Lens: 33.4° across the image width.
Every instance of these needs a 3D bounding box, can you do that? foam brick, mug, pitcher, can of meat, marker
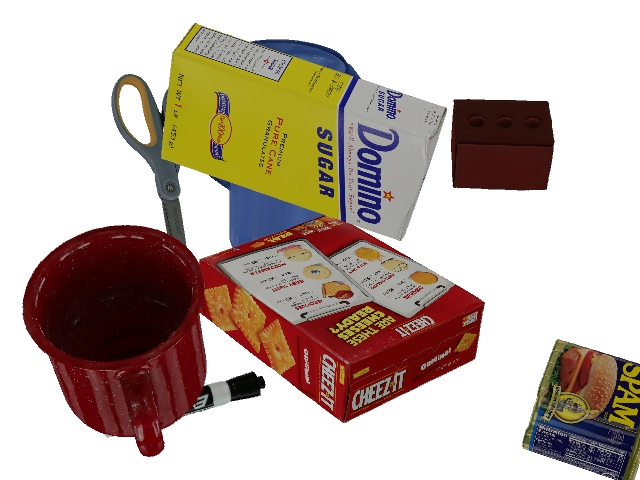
[{"bbox_3d":[0.144,-0.076,0.852,0.078,0.053,0.051,1,-43,3],"label":"foam brick"},{"bbox_3d":[-0.101,0.061,0.568,0.093,0.117,0.081,-16,-38,-12],"label":"mug"},{"bbox_3d":[-0.056,-0.099,1.214,0.144,0.243,0.149,-21,38,-40],"label":"pitcher"},{"bbox_3d":[0.208,0.129,0.816,0.084,0.057,0.102,16,40,17],"label":"can of meat"},{"bbox_3d":[-0.097,0.117,0.768,0.121,0.020,0.020,-13,4,-20],"label":"marker"}]

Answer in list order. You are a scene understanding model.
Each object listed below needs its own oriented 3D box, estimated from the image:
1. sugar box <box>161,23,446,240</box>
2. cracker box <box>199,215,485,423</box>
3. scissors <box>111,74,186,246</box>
[{"bbox_3d":[-0.014,-0.070,0.707,0.176,0.093,0.048,20,44,7],"label":"sugar box"},{"bbox_3d":[0.015,0.063,0.976,0.163,0.072,0.214,-20,36,-35],"label":"cracker box"},{"bbox_3d":[-0.121,-0.058,0.947,0.096,0.202,0.016,-23,-2,-29],"label":"scissors"}]
